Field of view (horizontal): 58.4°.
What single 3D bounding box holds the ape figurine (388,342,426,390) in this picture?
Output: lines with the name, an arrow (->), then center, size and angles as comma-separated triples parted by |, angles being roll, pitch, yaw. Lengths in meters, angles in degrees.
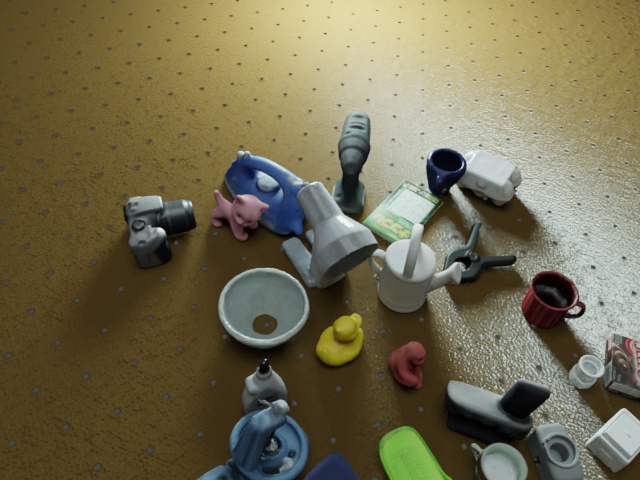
ape figurine -> 0.163, 0.215, 1.023 | 0.076, 0.092, 0.078 | 32, 56, 20

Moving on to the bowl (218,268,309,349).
bowl -> -0.105, 0.139, 1.073 | 0.167, 0.075, 0.167 | 2, 51, -3

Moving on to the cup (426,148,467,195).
cup -> 0.279, -0.140, 1.312 | 0.091, 0.095, 0.118 | 18, 52, 10

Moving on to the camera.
camera -> -0.325, -0.035, 1.178 | 0.137, 0.101, 0.143 | -12, 53, -13

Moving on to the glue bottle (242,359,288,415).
glue bottle -> -0.091, 0.238, 0.933 | 0.078, 0.173, 0.037 | -19, 55, -18

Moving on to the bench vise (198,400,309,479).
bench vise -> -0.097, 0.324, 0.834 | 0.121, 0.220, 0.208 | 30, 55, 19

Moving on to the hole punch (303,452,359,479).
hole punch -> 0.019, 0.395, 0.869 | 0.109, 0.091, 0.101 | -36, 62, -28

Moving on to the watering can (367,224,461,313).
watering can -> 0.179, 0.047, 1.092 | 0.173, 0.194, 0.101 | -1, 52, -5

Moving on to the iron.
iron -> -0.116, -0.124, 1.240 | 0.257, 0.141, 0.119 | 31, 56, 19

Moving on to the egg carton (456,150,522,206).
egg carton -> 0.391, -0.147, 1.343 | 0.150, 0.069, 0.107 | 28, 55, 17

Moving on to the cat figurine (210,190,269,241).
cat figurine -> -0.171, -0.065, 1.203 | 0.127, 0.118, 0.067 | 26, 54, 16

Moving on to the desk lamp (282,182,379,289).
desk lamp -> 0.010, 0.004, 1.101 | 0.118, 0.213, 0.202 | -24, 57, -21

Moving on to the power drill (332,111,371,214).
power drill -> 0.070, -0.159, 1.239 | 0.075, 0.208, 0.229 | 7, 51, 1

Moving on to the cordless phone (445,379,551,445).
cordless phone -> 0.288, 0.257, 0.940 | 0.147, 0.185, 0.094 | 16, 52, 8

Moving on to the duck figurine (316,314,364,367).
duck figurine -> 0.039, 0.176, 1.048 | 0.105, 0.086, 0.077 | -37, 62, -28
